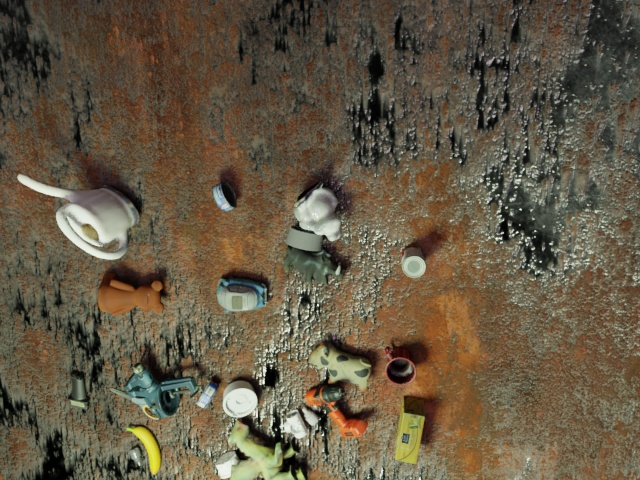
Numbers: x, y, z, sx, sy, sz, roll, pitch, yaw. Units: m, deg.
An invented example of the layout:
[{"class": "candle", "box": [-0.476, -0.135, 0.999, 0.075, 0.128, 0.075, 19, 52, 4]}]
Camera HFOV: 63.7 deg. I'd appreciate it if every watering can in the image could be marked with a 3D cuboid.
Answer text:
[{"class": "watering can", "box": [-0.676, -0.095, 1.496, 0.102, 0.347, 0.228, -40, 6, 33]}]

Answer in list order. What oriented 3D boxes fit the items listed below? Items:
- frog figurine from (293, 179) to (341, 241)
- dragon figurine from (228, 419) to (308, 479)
[{"class": "frog figurine", "box": [0.004, -0.074, 1.467, 0.121, 0.158, 0.140, -19, 24, 53]}, {"class": "dragon figurine", "box": [-0.176, 0.771, 1.662, 0.242, 0.411, 0.122, -20, -1, 7]}]
